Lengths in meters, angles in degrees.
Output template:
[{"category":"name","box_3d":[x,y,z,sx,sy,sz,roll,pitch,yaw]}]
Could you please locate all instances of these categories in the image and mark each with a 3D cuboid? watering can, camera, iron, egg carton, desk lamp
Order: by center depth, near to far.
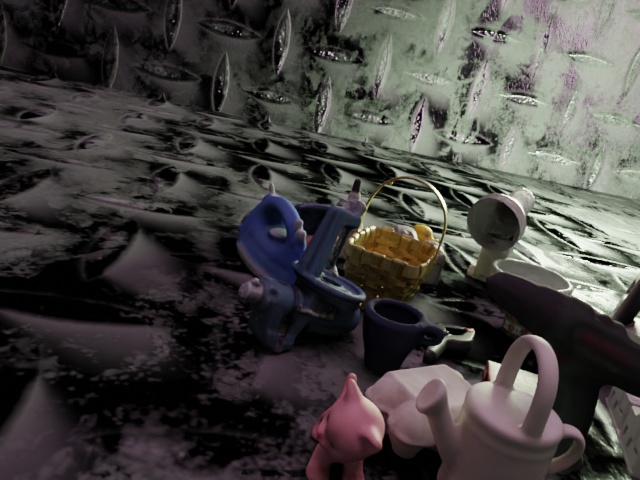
[{"category":"watering can","box_3d":[0.187,0.188,0.585,0.173,0.194,0.100,5,20,-24]},{"category":"egg carton","box_3d":[0.133,0.206,0.692,0.151,0.069,0.107,1,22,-33]},{"category":"iron","box_3d":[-0.066,-0.004,1.051,0.119,0.141,0.257,3,21,-27]},{"category":"camera","box_3d":[0.184,0.018,1.221,0.143,0.101,0.136,11,19,-6]},{"category":"desk lamp","box_3d":[0.401,-0.008,1.268,0.117,0.213,0.204,25,22,32]}]

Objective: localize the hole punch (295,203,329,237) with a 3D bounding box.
[{"category":"hole punch","box_3d":[-0.027,-0.051,1.293,0.109,0.091,0.100,4,21,-25]}]

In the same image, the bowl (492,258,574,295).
[{"category":"bowl","box_3d":[0.428,0.103,1.183,0.167,0.075,0.167,12,19,-4]}]

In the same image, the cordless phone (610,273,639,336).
[{"category":"cordless phone","box_3d":[0.525,0.134,0.984,0.094,0.185,0.148,20,20,20]}]

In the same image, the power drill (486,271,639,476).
[{"category":"power drill","box_3d":[0.287,0.166,0.694,0.229,0.208,0.076,19,20,17]}]

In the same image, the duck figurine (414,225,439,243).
[{"category":"duck figurine","box_3d":[0.221,0.005,1.306,0.104,0.086,0.078,22,20,23]}]

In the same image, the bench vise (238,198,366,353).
[{"category":"bench vise","box_3d":[-0.005,0.050,0.813,0.121,0.220,0.208,25,22,31]}]

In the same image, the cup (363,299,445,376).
[{"category":"cup","box_3d":[0.110,0.146,0.810,0.117,0.095,0.092,16,19,8]}]

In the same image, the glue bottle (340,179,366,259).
[{"category":"glue bottle","box_3d":[0.063,-0.045,1.208,0.078,0.173,0.037,19,20,17]}]

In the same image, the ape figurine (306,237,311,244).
[{"category":"ape figurine","box_3d":[0.011,0.004,1.157,0.076,0.092,0.077,-6,26,-44]}]

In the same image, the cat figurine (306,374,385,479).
[{"category":"cat figurine","box_3d":[0.030,0.190,0.592,0.067,0.118,0.128,12,19,-2]}]
